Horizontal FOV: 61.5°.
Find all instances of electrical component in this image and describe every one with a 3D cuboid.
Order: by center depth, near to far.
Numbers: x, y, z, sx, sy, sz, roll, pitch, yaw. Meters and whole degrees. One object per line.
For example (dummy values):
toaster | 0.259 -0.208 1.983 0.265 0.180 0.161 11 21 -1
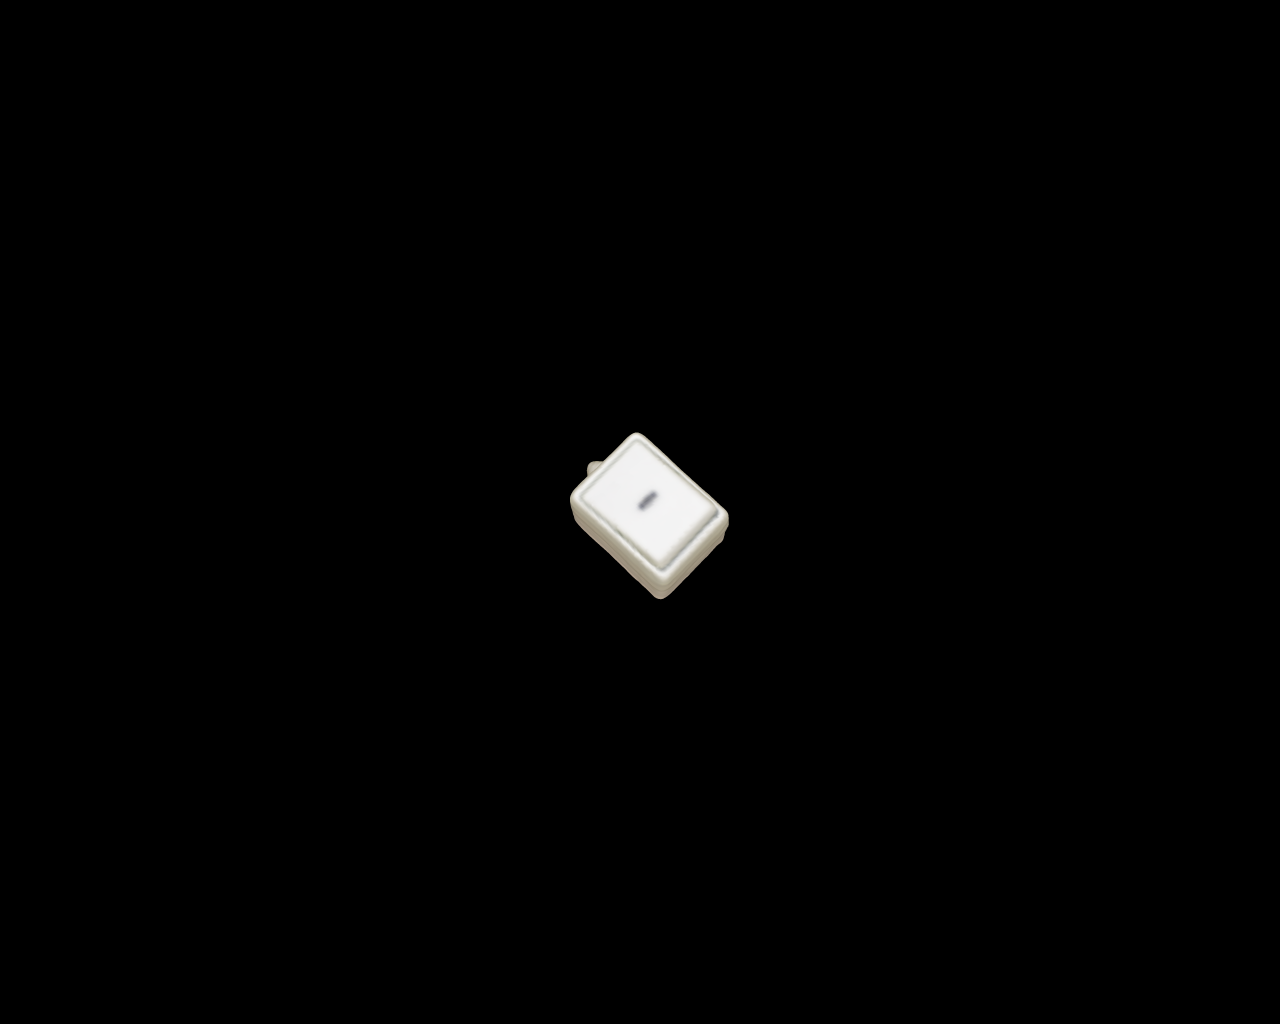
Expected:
electrical component | 0.001 -0.003 0.650 0.096 0.062 0.061 43 -12 11
